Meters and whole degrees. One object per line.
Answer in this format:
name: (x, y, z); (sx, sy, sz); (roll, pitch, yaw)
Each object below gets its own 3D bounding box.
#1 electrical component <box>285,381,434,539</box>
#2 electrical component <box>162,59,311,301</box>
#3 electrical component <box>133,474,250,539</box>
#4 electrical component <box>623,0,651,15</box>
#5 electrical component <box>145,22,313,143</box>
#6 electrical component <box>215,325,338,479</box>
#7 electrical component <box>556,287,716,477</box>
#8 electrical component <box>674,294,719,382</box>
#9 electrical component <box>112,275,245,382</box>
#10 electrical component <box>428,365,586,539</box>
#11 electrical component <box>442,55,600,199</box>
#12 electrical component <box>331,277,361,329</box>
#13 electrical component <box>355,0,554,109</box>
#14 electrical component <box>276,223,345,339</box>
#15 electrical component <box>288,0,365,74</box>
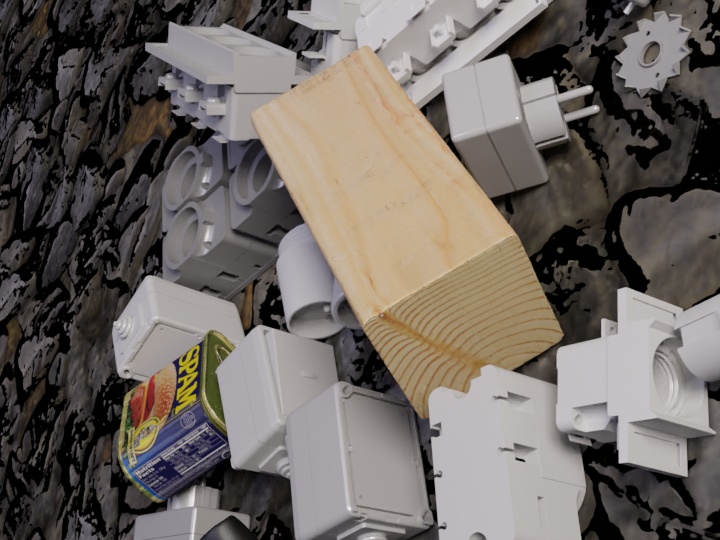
electrical component: (-0.003, 0.123, 0.625); (0.061, 0.062, 0.096); (-37, 47, 38)
electrical component: (-0.085, -0.064, 0.822); (0.186, 0.060, 0.105); (-37, 47, 38)
electrical component: (-0.120, 0.175, 0.769); (0.083, 0.047, 0.075); (-22, 57, 47)
electrical component: (0.154, -0.177, 0.573); (0.078, 0.040, 0.040); (-57, 38, 17)
electrical component: (-0.093, -0.132, 0.753); (0.121, 0.079, 0.063); (35, 125, 54)
electrical component: (-0.047, 0.090, 0.699); (0.061, 0.062, 0.096); (-46, 42, 31)
electrical component: (0.126, 0.054, 0.502); (0.064, 0.042, 0.081); (-22, 57, 51)
electrical component: (0.166, 0.025, 0.466); (0.046, 0.040, 0.040); (-34, 49, 49)
electrical component: (-0.144, 0.048, 0.817); (0.061, 0.096, 0.061); (-53, 35, 24)
electrical component: (0.074, 0.101, 0.537); (0.050, 0.056, 0.089); (-32, 51, 42)
electrical component: (0.093, -0.084, 0.596); (0.077, 0.065, 0.047); (-15, 58, 16)
electrical component: (0.000, 0.000, 0.697); (0.044, 0.044, 0.065); (-43, 39, 33)
electrical component: (0.056, -0.165, 0.678); (0.121, 0.063, 0.078); (-35, 49, 40)
electrical component: (-0.035, 0.002, 0.739); (0.043, 0.043, 0.081); (-43, 44, 33)
electrical component: (-0.007, -0.162, 0.758); (0.042, 0.081, 0.063); (40, 130, 53)
